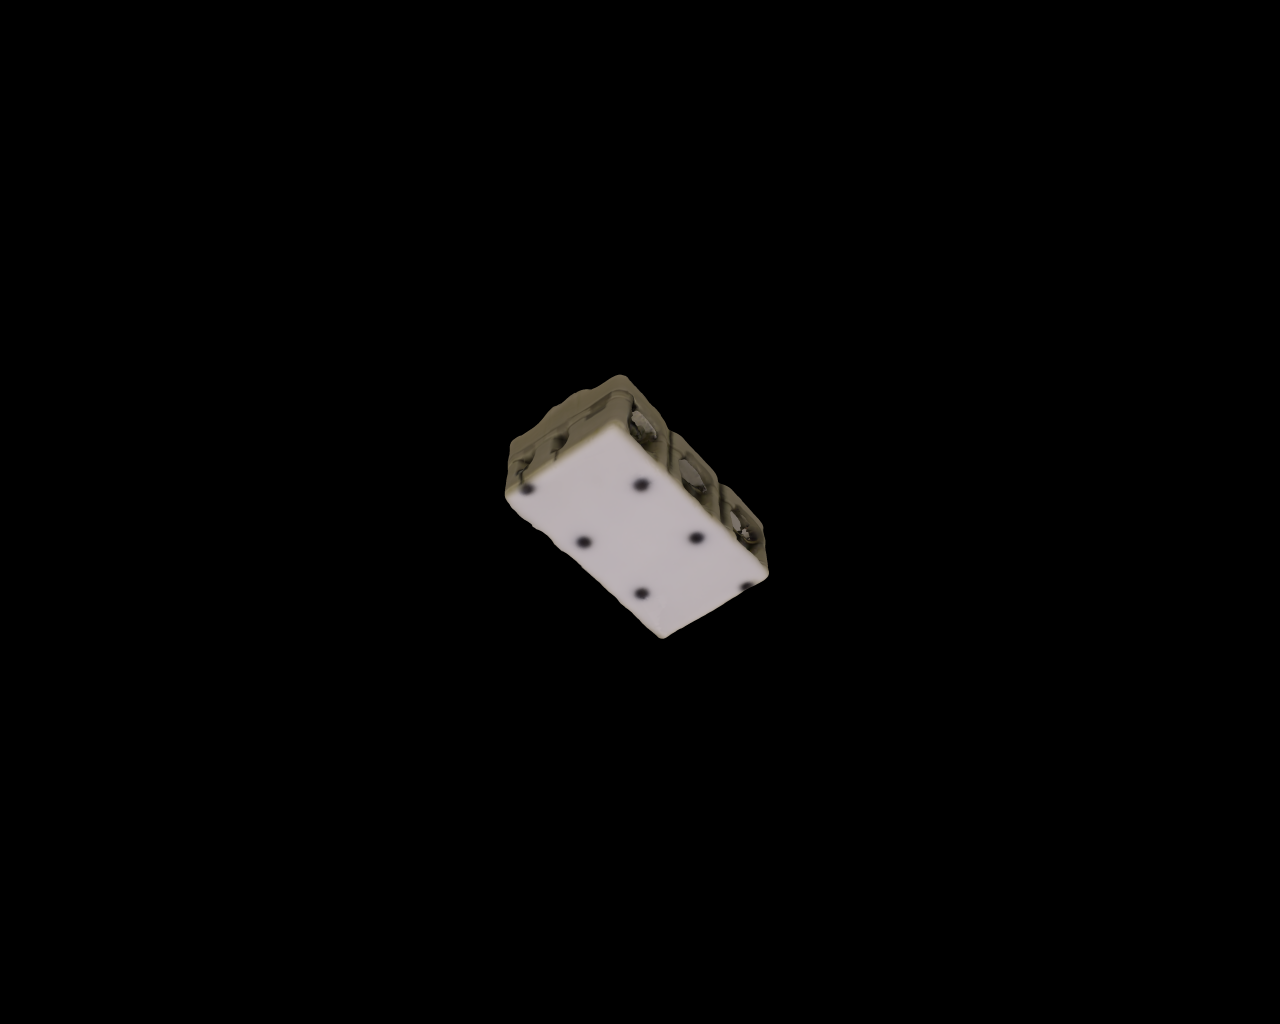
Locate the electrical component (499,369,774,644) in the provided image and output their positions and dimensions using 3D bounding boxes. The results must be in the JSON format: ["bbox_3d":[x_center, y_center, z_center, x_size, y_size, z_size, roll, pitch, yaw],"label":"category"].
[{"bbox_3d":[0.001,-0.003,0.650,0.089,0.150,0.062,-32,32,22],"label":"electrical component"}]
